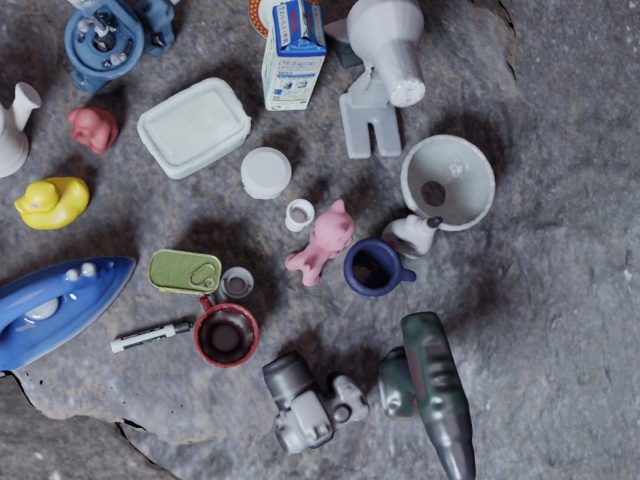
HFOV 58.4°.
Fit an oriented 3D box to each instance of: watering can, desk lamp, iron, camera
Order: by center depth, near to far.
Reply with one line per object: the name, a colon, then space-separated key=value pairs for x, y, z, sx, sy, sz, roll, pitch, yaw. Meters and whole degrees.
iron: x=-0.381 y=0.081 z=0.794 sx=0.259 sy=0.141 sz=0.118 roll=-32 pitch=85 yaw=-16
watering can: x=-0.483 y=-0.169 z=0.801 sx=0.101 sy=0.194 sz=0.173 roll=41 pitch=74 yaw=0
camera: x=-0.015 y=0.229 z=0.854 sx=0.143 sy=0.100 sz=0.137 roll=-26 pitch=84 yaw=-15
desk lamp: x=0.105 y=-0.263 z=0.926 sx=0.118 sy=0.213 sz=0.203 roll=-7 pitch=79 yaw=-12

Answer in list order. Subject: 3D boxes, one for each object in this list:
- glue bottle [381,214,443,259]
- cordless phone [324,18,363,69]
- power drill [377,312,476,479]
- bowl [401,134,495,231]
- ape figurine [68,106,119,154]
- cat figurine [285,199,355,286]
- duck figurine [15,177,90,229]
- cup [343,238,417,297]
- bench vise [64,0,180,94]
glue bottle: x=0.154 y=-0.012 z=0.902 sx=0.078 sy=0.173 sz=0.037 roll=26 pitch=74 yaw=-4
cordless phone: x=0.090 y=-0.382 z=0.964 sx=0.148 sy=0.185 sz=0.094 roll=-25 pitch=83 yaw=-15
power drill: x=0.151 y=0.223 z=0.831 sx=0.076 sy=0.208 sz=0.229 roll=-8 pitch=79 yaw=-12
bowl: x=0.208 y=-0.091 z=0.981 sx=0.167 sy=0.074 sz=0.167 roll=2 pitch=77 yaw=-10
ape figurine: x=-0.351 y=-0.177 z=0.882 sx=0.076 sy=0.092 sz=0.078 roll=-21 pitch=82 yaw=-14
cat figurine: x=0.008 y=0.003 z=0.899 sx=0.067 sy=0.117 sz=0.128 roll=38 pitch=74 yaw=-1
duck figurine: x=-0.400 y=-0.064 z=0.851 sx=0.105 sy=0.086 sz=0.077 roll=-29 pitch=84 yaw=-15
cup: x=0.087 y=0.052 z=0.915 sx=0.118 sy=0.095 sz=0.092 roll=12 pitch=76 yaw=-8
bench vise: x=-0.306 y=-0.339 z=0.860 sx=0.121 sy=0.219 sz=0.207 roll=29 pitch=74 yaw=-3
